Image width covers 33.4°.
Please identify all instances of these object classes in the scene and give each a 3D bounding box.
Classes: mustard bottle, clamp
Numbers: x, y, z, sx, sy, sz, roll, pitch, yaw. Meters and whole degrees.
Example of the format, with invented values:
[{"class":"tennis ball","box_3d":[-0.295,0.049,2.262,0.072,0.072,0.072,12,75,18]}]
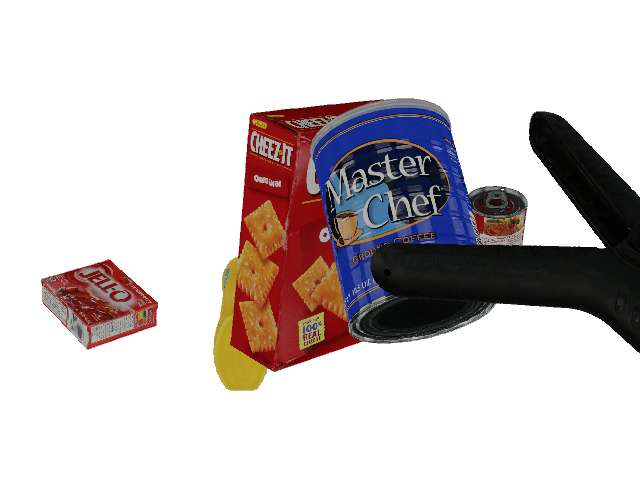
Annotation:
[{"class":"mustard bottle","box_3d":[-0.082,0.072,1.159,0.058,0.096,0.191,-1,28,-1]},{"class":"clamp","box_3d":[0.139,0.016,0.491,0.210,0.036,0.164,32,50,32]}]

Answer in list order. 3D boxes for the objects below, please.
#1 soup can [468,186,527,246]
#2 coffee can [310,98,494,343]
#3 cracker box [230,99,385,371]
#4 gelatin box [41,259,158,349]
[{"class":"soup can","box_3d":[0.197,-0.001,1.209,0.068,0.102,0.068,-1,32,1]},{"class":"coffee can","box_3d":[0.056,-0.012,0.740,0.102,0.140,0.103,-10,-24,-4]},{"class":"cracker box","box_3d":[0.010,-0.008,0.941,0.163,0.214,0.072,-13,29,-42]},{"class":"gelatin box","box_3d":[-0.204,0.056,0.981,0.073,0.030,0.089,-17,39,-36]}]
